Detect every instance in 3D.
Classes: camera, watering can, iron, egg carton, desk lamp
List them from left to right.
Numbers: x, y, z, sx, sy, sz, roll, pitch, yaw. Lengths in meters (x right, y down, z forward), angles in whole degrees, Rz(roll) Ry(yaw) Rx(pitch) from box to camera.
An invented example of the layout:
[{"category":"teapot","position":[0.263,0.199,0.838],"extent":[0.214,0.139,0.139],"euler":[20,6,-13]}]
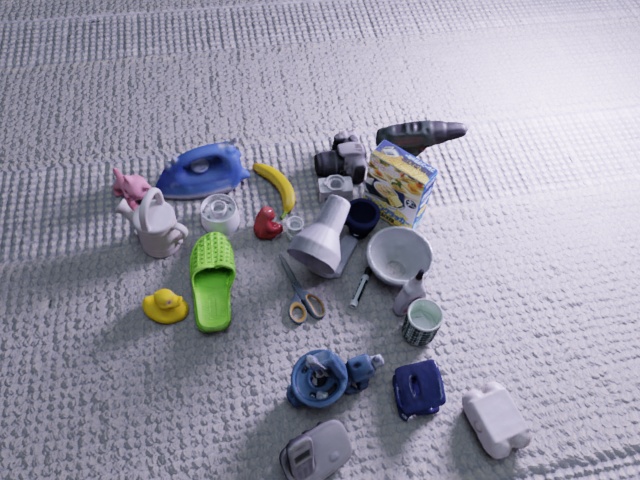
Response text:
[{"category":"watering can","position":[-0.403,-0.048,1.369],"extent":[0.173,0.194,0.101],"euler":[-1,57,-4]},{"category":"iron","position":[-0.321,-0.192,1.499],"extent":[0.259,0.141,0.118],"euler":[-18,60,-14]},{"category":"desk lamp","position":[0.012,0.005,1.350],"extent":[0.117,0.213,0.203],"euler":[22,58,11]},{"category":"camera","position":[0.052,-0.233,1.574],"extent":[0.137,0.101,0.143],"euler":[-8,58,-9]},{"category":"egg carton","position":[0.371,0.381,1.215],"extent":[0.107,0.069,0.150],"euler":[-19,60,-15]}]

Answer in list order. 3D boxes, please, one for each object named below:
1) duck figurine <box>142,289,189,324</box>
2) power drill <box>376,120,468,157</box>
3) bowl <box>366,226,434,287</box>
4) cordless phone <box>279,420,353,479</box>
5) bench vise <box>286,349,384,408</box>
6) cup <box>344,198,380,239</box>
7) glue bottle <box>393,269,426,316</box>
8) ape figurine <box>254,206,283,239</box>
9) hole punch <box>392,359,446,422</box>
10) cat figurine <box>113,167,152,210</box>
[{"category":"duck figurine","position":[-0.358,0.142,1.313],"extent":[0.104,0.086,0.077],"euler":[8,57,2]},{"category":"power drill","position":[0.258,-0.238,1.526],"extent":[0.229,0.208,0.075],"euler":[1,57,-3]},{"category":"bowl","position":[0.193,0.052,1.413],"extent":[0.167,0.075,0.167],"euler":[2,57,-2]},{"category":"cordless phone","position":[-0.006,0.402,1.108],"extent":[0.148,0.185,0.094],"euler":[-30,63,-21]},{"category":"bench vise","position":[0.028,0.259,1.182],"extent":[0.208,0.220,0.121],"euler":[-31,64,-21]},{"category":"cup","position":[0.091,-0.042,1.456],"extent":[0.118,0.095,0.091],"euler":[-14,59,-12]},{"category":"glue bottle","position":[0.215,0.115,1.316],"extent":[0.078,0.173,0.037],"euler":[-26,62,-18]},{"category":"ape figurine","position":[-0.134,-0.049,1.448],"extent":[0.076,0.092,0.077],"euler":[-24,61,-17]},{"category":"hole punch","position":[0.210,0.321,1.230],"extent":[0.101,0.091,0.108],"euler":[-5,57,-7]},{"category":"cat figurine","position":[-0.486,-0.140,1.469],"extent":[0.127,0.118,0.067],"euler":[38,63,20]}]
